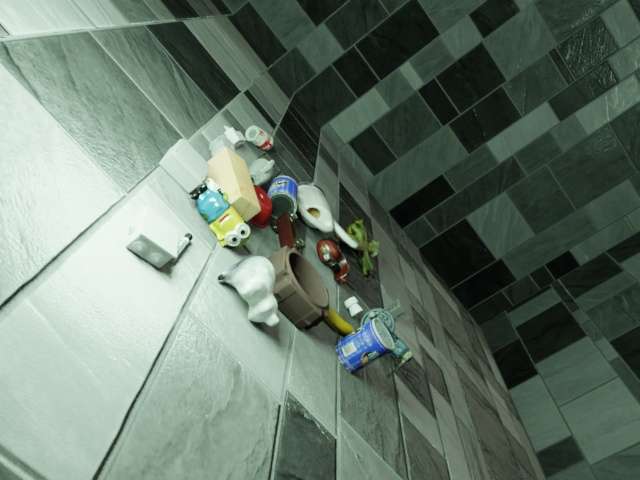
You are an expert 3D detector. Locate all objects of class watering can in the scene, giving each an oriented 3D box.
[{"bbox_3d":[0.006,-0.100,1.990,0.343,0.103,0.229,33,25,-36],"label":"watering can"}]

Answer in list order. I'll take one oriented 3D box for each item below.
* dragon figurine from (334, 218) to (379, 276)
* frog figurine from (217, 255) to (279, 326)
[{"bbox_3d":[0.171,0.040,2.219,0.243,0.121,0.414,63,25,1],"label":"dragon figurine"},{"bbox_3d":[-0.137,0.117,1.180,0.161,0.123,0.136,47,-6,15],"label":"frog figurine"}]
